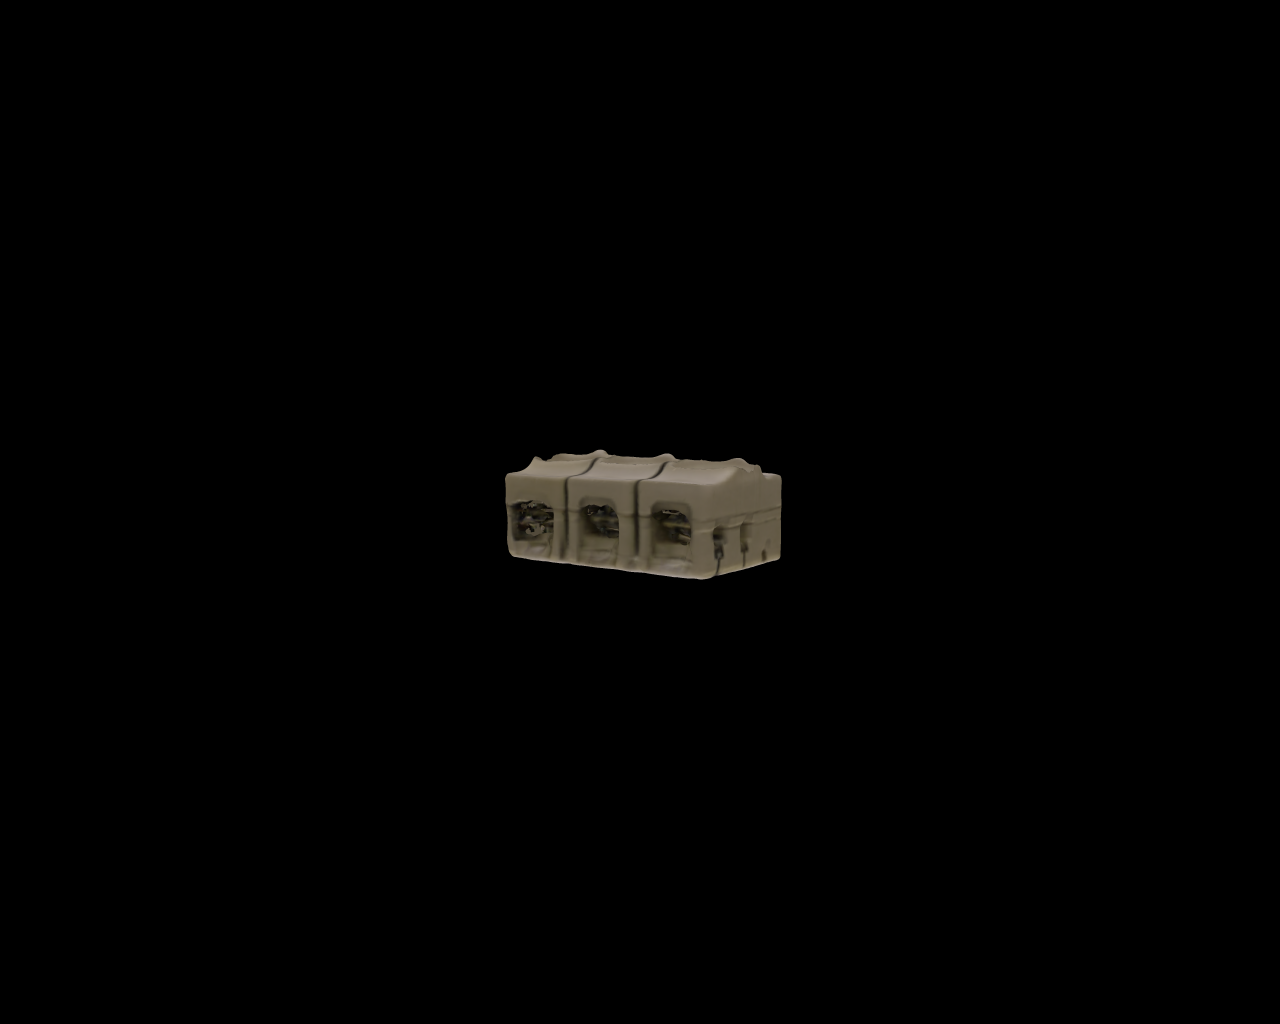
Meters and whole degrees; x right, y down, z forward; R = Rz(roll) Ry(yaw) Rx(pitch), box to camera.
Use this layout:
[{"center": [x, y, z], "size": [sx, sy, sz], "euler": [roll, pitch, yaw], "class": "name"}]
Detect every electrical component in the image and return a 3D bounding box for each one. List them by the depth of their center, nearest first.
[{"center": [0.001, -0.003, 0.650], "size": [0.150, 0.061, 0.089], "euler": [6, 10, 36], "class": "electrical component"}]
